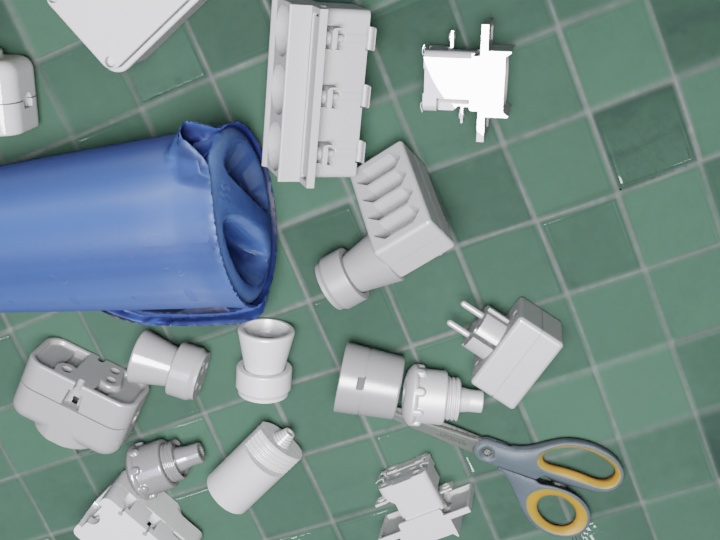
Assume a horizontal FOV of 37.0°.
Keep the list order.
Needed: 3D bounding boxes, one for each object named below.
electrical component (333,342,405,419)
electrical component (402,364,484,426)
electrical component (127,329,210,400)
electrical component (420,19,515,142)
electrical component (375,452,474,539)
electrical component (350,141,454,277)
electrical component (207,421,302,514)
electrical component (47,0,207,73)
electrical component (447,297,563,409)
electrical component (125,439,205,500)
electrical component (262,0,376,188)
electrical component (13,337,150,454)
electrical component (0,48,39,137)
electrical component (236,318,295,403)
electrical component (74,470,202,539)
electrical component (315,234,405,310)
[{"bbox_3d":[0.008,0.087,0.837,0.047,0.055,0.055,11,110,1],"label":"electrical component"},{"bbox_3d":[0.065,0.099,0.837,0.062,0.048,0.048,6,109,-1],"label":"electrical component"},{"bbox_3d":[-0.153,0.077,0.863,0.055,0.045,0.045,18,110,2],"label":"electrical component"},{"bbox_3d":[0.075,-0.134,0.758,0.064,0.042,0.081,4,108,11],"label":"electrical component"},{"bbox_3d":[0.048,0.186,0.870,0.081,0.042,0.063,-24,101,15],"label":"electrical component"},{"bbox_3d":[0.039,-0.036,0.785,0.047,0.083,0.076,-31,140,17],"label":"electrical component"},{"bbox_3d":[-0.083,0.158,0.880,0.043,0.043,0.081,42,110,-6],"label":"electrical component"},{"bbox_3d":[-0.155,-0.204,0.762,0.113,0.057,0.078,-39,99,18],"label":"electrical component"},{"bbox_3d":[0.103,0.052,0.813,0.077,0.047,0.065,33,110,-3],"label":"electrical component"},{"bbox_3d":[-0.160,0.160,0.893,0.062,0.048,0.048,-19,105,8],"label":"electrical component"},{"bbox_3d":[-0.030,-0.127,0.761,0.063,0.079,0.121,-2,111,-21],"label":"electrical component"},{"bbox_3d":[-0.230,0.106,0.880,0.095,0.053,0.059,26,111,-1],"label":"electrical component"},{"bbox_3d":[-0.295,-0.135,0.808,0.095,0.053,0.059,3,109,8],"label":"electrical component"},{"bbox_3d":[-0.075,0.071,0.849,0.045,0.045,0.055,7,110,6],"label":"electrical component"},{"bbox_3d":[-0.185,0.220,0.910,0.089,0.055,0.050,42,109,-6],"label":"electrical component"},{"bbox_3d":[0.000,0.000,0.813,0.055,0.045,0.045,-28,102,17],"label":"electrical component"}]
